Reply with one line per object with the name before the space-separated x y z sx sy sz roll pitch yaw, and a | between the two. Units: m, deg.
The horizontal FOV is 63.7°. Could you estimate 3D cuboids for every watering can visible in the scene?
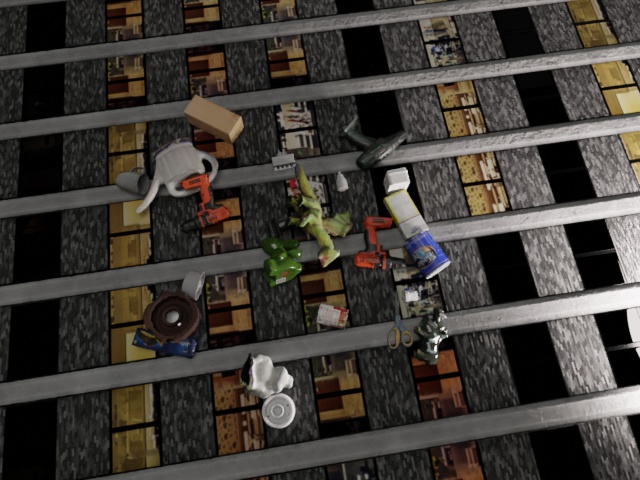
watering can | -0.556 -0.250 1.918 0.349 0.227 0.102 -26 -17 -10

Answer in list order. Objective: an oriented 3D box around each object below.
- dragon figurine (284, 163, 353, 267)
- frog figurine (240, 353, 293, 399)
dragon figurine | 0.006 -0.094 1.862 0.241 0.420 0.120 20 -38 -23
frog figurine | -0.172 0.444 1.679 0.159 0.141 0.120 16 -52 -29
